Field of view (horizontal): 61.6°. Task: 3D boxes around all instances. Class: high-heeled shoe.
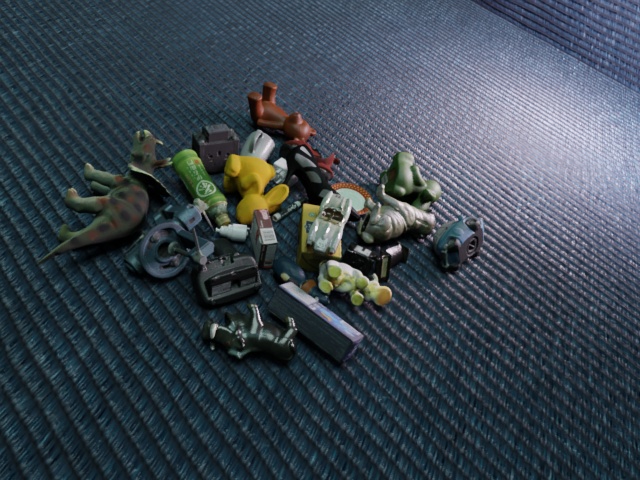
[{"bbox_3d":[0.015,-0.150,1.406,0.249,0.086,0.145,28,62,0],"label":"high-heeled shoe"}]

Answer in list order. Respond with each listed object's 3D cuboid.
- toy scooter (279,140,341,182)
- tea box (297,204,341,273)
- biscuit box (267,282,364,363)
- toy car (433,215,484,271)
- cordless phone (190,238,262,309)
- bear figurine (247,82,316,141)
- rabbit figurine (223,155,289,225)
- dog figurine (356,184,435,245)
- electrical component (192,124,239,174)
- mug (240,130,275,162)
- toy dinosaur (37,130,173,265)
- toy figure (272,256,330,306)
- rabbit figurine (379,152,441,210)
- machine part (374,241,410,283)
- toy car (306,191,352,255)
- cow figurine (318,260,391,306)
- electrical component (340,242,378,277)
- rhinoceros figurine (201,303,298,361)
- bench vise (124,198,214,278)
[{"bbox_3d":[-0.018,-0.228,1.516,0.184,0.075,0.135,36,41,22],"label":"toy scooter"},{"bbox_3d":[-0.003,-0.004,1.299,0.098,0.068,0.170,8,45,-10],"label":"tea box"},{"bbox_3d":[-0.011,0.169,1.114,0.203,0.062,0.059,35,19,19],"label":"biscuit box"},{"bbox_3d":[0.345,0.004,1.380,0.162,0.109,0.103,-35,39,-26],"label":"toy car"},{"bbox_3d":[-0.225,0.056,1.182,0.146,0.088,0.184,-17,41,-29],"label":"cordless phone"},{"bbox_3d":[-0.109,-0.364,1.591,0.196,0.131,0.120,27,48,20],"label":"bear figurine"},{"bbox_3d":[-0.167,-0.111,1.350,0.162,0.122,0.173,9,57,-21],"label":"rabbit figurine"},{"bbox_3d":[0.202,-0.030,1.370,0.190,0.121,0.172,26,68,-10],"label":"dog figurine"},{"bbox_3d":[-0.276,-0.240,1.411,0.115,0.134,0.058,-17,52,-27],"label":"electrical component"},{"bbox_3d":[-0.177,-0.239,1.465,0.081,0.109,0.107,23,57,1],"label":"mug"},{"bbox_3d":[-0.456,-0.071,1.210,0.192,0.131,0.405,11,50,-5],"label":"toy dinosaur"},{"bbox_3d":[-0.041,0.098,1.195,0.064,0.057,0.155,-34,67,-33],"label":"toy figure"},{"bbox_3d":[0.272,-0.149,1.494,0.170,0.121,0.159,17,35,-20],"label":"rabbit figurine"},{"bbox_3d":[0.169,0.050,1.298,0.039,0.084,0.139,13,28,34],"label":"machine part"},{"bbox_3d":[0.023,-0.039,1.252,0.073,0.056,0.202,20,43,2],"label":"toy car"},{"bbox_3d":[0.076,0.097,1.207,0.167,0.068,0.098,22,12,-13],"label":"cow figurine"},{"bbox_3d":[0.096,0.040,1.291,0.075,0.047,0.119,23,15,4],"label":"electrical component"},{"bbox_3d":[-0.138,0.192,1.067,0.190,0.073,0.112,14,54,-4],"label":"rhinoceros figurine"},{"bbox_3d":[-0.295,0.002,1.144,0.224,0.128,0.241,-36,34,-31],"label":"bench vise"}]
